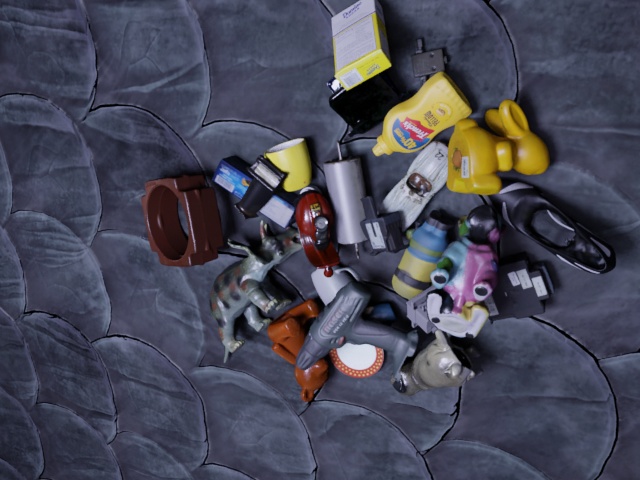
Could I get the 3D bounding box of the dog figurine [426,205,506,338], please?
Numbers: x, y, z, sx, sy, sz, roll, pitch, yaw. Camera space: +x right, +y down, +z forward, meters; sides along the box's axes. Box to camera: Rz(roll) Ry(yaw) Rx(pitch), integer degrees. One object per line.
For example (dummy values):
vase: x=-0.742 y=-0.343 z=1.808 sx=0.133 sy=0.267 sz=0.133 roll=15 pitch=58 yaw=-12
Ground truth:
dog figurine: x=0.275 y=0.044 z=0.978 sx=0.109 sy=0.219 sz=0.191 roll=15 pitch=133 yaw=20

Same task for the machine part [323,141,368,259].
machine part: x=0.058 y=-0.081 z=1.090 sx=0.079 sy=0.079 sz=0.243 roll=-6 pitch=105 yaw=23

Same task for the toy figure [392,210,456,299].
toy figure: x=0.199 y=0.032 z=1.059 sx=0.082 sy=0.089 sz=0.180 roll=51 pitch=132 yaw=46

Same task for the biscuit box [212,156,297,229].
biscuit box: x=-0.133 y=-0.106 z=1.166 sx=0.203 sy=0.063 sz=0.059 roll=34 pitch=117 yaw=10

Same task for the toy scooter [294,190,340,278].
toy scooter: x=-0.002 y=-0.003 z=1.083 sx=0.075 sy=0.135 sz=0.183 roll=-14 pitch=137 yaw=-9

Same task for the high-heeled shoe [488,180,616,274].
high-heeled shoe: x=0.390 y=-0.024 z=0.935 sx=0.249 sy=0.145 sz=0.086 roll=30 pitch=114 yaw=9

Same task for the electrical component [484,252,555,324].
electrical component: x=0.372 y=0.090 z=1.027 sx=0.134 sy=0.058 sz=0.114 roll=-18 pitch=101 yaw=25

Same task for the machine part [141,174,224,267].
machine part: x=-0.310 y=-0.044 z=1.212 sx=0.202 sy=0.087 sz=0.200 roll=0 pitch=102 yaw=46

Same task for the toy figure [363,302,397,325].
toy figure: x=0.085 y=0.179 z=1.152 sx=0.154 sy=0.058 sz=0.064 roll=-23 pitch=94 yaw=8

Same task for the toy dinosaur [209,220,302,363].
toy dinosaur: x=-0.185 y=0.123 z=1.236 sx=0.404 sy=0.131 sz=0.192 roll=-46 pitch=74 yaw=31

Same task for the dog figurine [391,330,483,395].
dog figurine: x=0.218 y=0.273 z=1.088 sx=0.190 sy=0.172 sz=0.121 roll=-45 pitch=76 yaw=20

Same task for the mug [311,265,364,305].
mug: x=0.037 y=0.094 z=1.148 sx=0.107 sy=0.081 sz=0.109 roll=51 pitch=134 yaw=7

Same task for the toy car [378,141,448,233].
toy car: x=0.187 y=-0.100 z=1.042 sx=0.073 sy=0.056 sz=0.201 roll=39 pitch=116 yaw=7

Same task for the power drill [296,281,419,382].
power drill: x=0.081 y=0.208 z=1.097 sx=0.207 sy=0.086 sz=0.232 roll=27 pitch=109 yaw=5

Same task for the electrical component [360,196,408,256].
electrical component: x=0.117 y=-0.031 z=1.043 sx=0.075 sy=0.048 sz=0.119 roll=-14 pitch=96 yaw=54

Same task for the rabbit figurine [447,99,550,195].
rabbit figurine: x=0.318 y=-0.157 z=0.947 sx=0.173 sy=0.122 sz=0.162 roll=-1 pitch=87 yaw=-6

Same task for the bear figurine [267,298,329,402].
bear figurine: x=-0.030 y=0.249 z=1.196 sx=0.132 sy=0.120 sz=0.195 roll=-31 pitch=91 yaw=44

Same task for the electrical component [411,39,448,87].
electrical component: x=0.202 y=-0.324 z=0.985 sx=0.063 sy=0.021 sz=0.094 roll=-7 pitch=103 yaw=23

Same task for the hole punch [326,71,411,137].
hole punch: x=0.083 y=-0.279 z=1.020 sx=0.142 sy=0.092 sz=0.115 roll=-34 pitch=130 yaw=22

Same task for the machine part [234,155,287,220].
machine part: x=-0.126 y=-0.103 z=1.102 sx=0.084 sy=0.039 sz=0.138 roll=35 pitch=122 yaw=1
